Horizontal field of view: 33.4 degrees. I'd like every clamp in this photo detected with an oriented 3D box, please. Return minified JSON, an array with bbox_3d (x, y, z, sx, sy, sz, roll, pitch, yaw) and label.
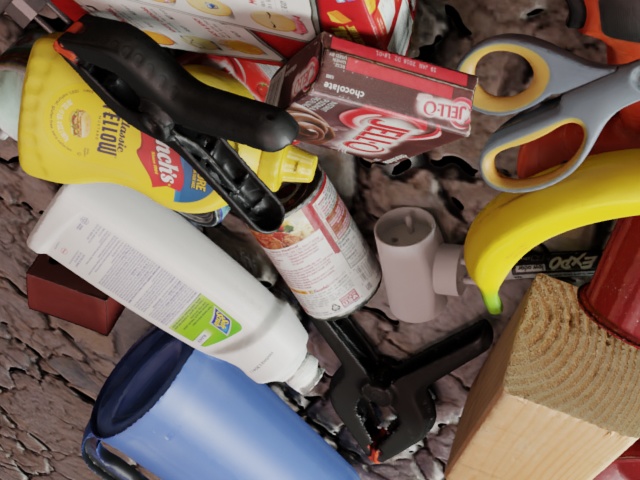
[{"bbox_3d":[0.044,0.109,0.882,0.165,0.036,0.210,22,138,12],"label":"clamp"},{"bbox_3d":[-0.079,-0.078,0.609,0.171,0.039,0.120,37,151,1],"label":"clamp"}]

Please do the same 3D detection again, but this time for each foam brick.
[{"bbox_3d":[-0.208,0.038,0.927,0.078,0.053,0.051,18,138,8],"label":"foam brick"}]

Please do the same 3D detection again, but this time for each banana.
[{"bbox_3d":[0.146,-0.015,0.618,0.069,0.037,0.198,31,143,-22],"label":"banana"}]

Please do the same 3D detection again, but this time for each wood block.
[{"bbox_3d":[0.159,0.118,0.757,0.091,0.090,0.206,20,153,5],"label":"wood block"}]

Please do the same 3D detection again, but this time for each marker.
[{"bbox_3d":[0.177,0.016,0.732,0.121,0.020,0.020,-4,131,31],"label":"marker"}]

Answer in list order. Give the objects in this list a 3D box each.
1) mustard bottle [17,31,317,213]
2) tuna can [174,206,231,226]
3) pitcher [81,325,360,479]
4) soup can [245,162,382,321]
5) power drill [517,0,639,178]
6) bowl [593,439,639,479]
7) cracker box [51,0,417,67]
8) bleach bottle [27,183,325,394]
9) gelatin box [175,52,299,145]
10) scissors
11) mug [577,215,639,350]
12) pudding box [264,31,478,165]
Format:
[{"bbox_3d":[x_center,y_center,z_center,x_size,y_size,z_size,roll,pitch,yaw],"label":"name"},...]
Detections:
[{"bbox_3d":[-0.096,-0.069,0.694,0.191,0.058,0.096,14,108,4],"label":"mustard bottle"},{"bbox_3d":[-0.097,-0.049,0.771,0.086,0.033,0.086,32,158,14],"label":"tuna can"},{"bbox_3d":[-0.085,0.192,0.964,0.242,0.145,0.149,44,152,-23],"label":"pitcher"},{"bbox_3d":[-0.005,0.001,0.772,0.069,0.068,0.102,-9,129,33],"label":"soup can"},{"bbox_3d":[0.143,-0.112,0.588,0.185,0.057,0.187,9,137,23],"label":"power drill"},{"bbox_3d":[0.274,0.202,0.845,0.162,0.055,0.162,15,138,13],"label":"bowl"},{"bbox_3d":[-0.062,-0.159,0.584,0.214,0.072,0.164,13,171,15],"label":"cracker box"},{"bbox_3d":[-0.106,0.041,0.853,0.250,0.068,0.103,38,137,-7],"label":"bleach bottle"},{"bbox_3d":[-0.051,-0.098,0.722,0.073,0.030,0.089,-20,121,40],"label":"gelatin box"},{"bbox_3d":[0.149,-0.095,0.543,0.202,0.016,0.096,-37,92,38],"label":"scissors"},{"bbox_3d":[0.218,0.021,0.637,0.093,0.117,0.081,5,116,-25],"label":"mug"},{"bbox_3d":[0.023,-0.075,0.593,0.090,0.039,0.114,14,174,-16],"label":"pudding box"}]
